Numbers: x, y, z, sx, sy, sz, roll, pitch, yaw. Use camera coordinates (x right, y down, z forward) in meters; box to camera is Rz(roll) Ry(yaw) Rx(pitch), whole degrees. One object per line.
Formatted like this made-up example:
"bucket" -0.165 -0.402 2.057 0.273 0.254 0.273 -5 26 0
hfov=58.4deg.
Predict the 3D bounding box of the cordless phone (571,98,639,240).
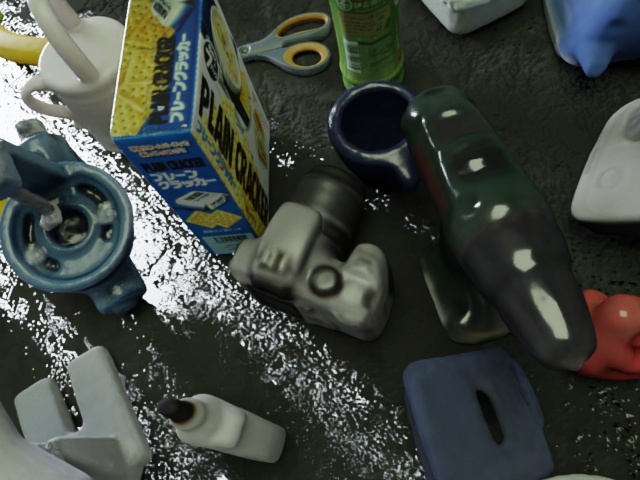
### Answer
"cordless phone" 0.282 -0.089 0.463 0.094 0.185 0.148 21 71 19

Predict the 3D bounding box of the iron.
"iron" 0.294 -0.298 0.580 0.118 0.142 0.258 -8 65 7

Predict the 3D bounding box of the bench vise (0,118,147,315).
"bench vise" -0.259 -0.040 0.518 0.207 0.220 0.121 37 77 23

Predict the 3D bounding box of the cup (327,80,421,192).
"cup" 0.064 -0.080 0.548 0.091 0.095 0.117 -27 64 -2

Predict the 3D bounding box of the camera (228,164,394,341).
"camera" 0.005 0.002 0.518 0.143 0.101 0.137 18 70 17

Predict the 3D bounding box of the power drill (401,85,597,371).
"power drill" 0.124 0.007 0.434 0.075 0.209 0.229 -19 64 2

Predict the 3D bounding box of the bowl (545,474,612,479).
"bowl" 0.181 0.250 0.388 0.167 0.075 0.167 -4 65 8

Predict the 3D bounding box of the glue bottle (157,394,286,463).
"glue bottle" -0.080 0.138 0.431 0.078 0.173 0.037 10 68 14

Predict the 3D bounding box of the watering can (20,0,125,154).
"watering can" -0.229 -0.187 0.593 0.173 0.194 0.100 -43 66 -10

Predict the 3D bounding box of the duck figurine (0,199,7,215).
"duck figurine" -0.374 -0.056 0.620 0.104 0.086 0.077 -7 65 7

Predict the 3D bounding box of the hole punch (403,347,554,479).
"hole punch" 0.120 0.138 0.441 0.101 0.091 0.108 -18 64 2

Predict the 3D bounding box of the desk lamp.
"desk lamp" -0.218 0.165 0.421 0.118 0.214 0.203 -32 64 -5

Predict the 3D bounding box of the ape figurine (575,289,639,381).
"ape figurine" 0.231 0.071 0.451 0.076 0.092 0.077 -19 64 1
